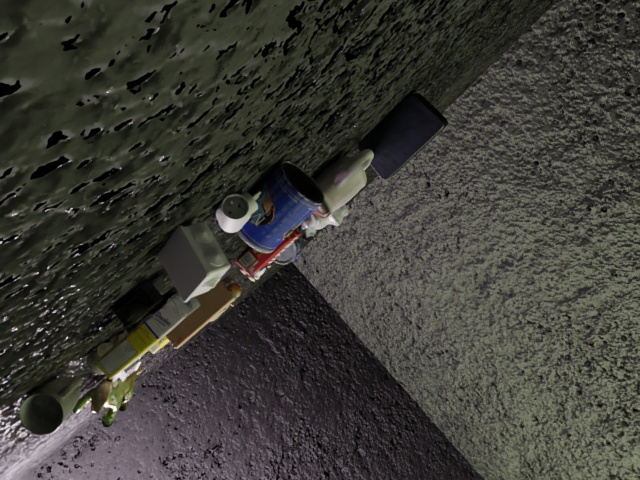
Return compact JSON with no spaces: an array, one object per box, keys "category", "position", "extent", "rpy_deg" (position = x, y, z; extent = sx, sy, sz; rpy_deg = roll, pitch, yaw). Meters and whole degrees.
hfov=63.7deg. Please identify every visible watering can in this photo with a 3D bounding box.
[{"category":"watering can","position":[0.050,-0.148,1.405],"extent":[0.225,0.104,0.345],"rpy_deg":[-40,177,-7]}]

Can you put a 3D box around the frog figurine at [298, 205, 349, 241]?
[{"category":"frog figurine","position":[0.005,-0.083,1.649],"extent":[0.158,0.124,0.137],"rpy_deg":[-36,161,19]}]

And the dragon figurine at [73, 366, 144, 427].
[{"category":"dragon figurine","position":[-0.567,0.394,1.507],"extent":[0.240,0.122,0.415],"rpy_deg":[-51,-176,15]}]
